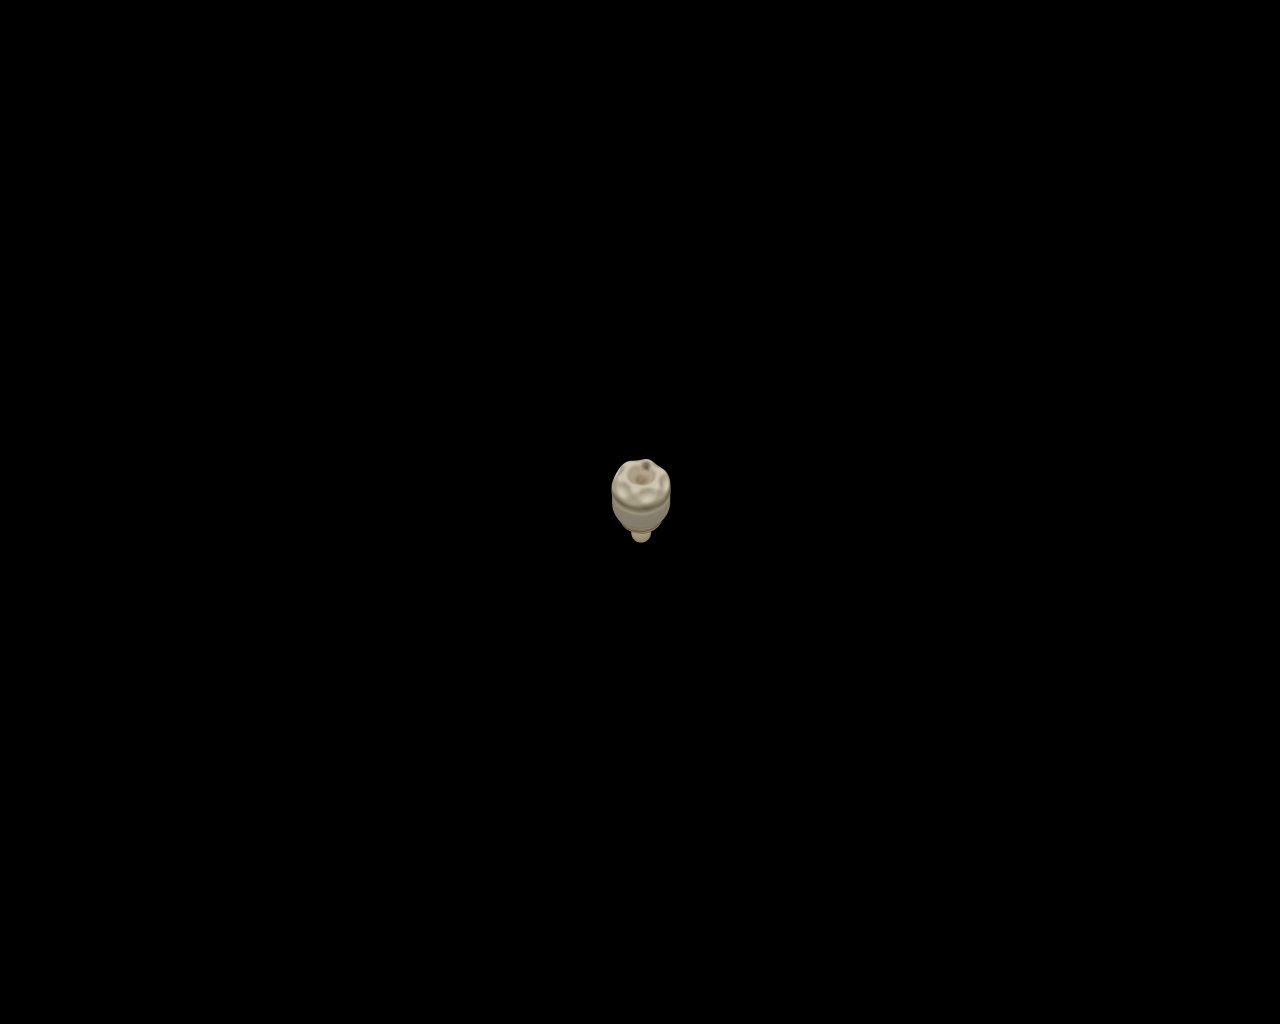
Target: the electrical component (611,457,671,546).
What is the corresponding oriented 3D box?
[{"bbox_3d":[0.001,-0.003,0.650,0.035,0.035,0.061,0,-40,0],"label":"electrical component"}]
